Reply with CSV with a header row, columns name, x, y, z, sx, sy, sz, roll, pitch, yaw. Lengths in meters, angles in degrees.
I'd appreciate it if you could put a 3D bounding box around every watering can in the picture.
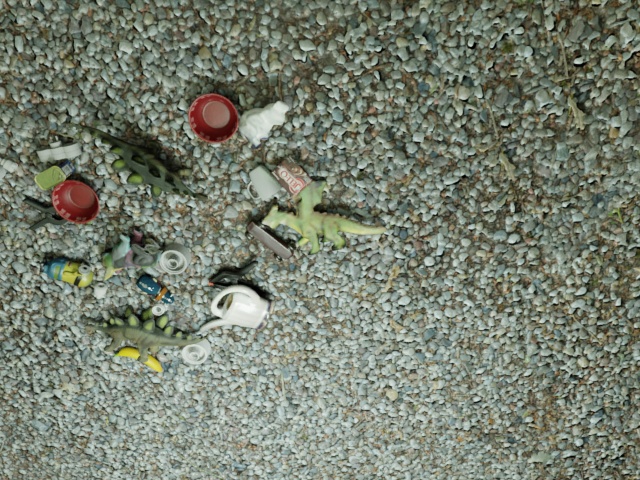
name,x,y,z,sx,sy,sz,roll,pitch,yaw
watering can,-0.310,0.279,1.939,0.223,0.106,0.340,21,-46,-18

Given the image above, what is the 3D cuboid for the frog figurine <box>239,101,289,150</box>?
name,x,y,z,sx,sy,sz,roll,pitch,yaw
frog figurine,-0.178,-0.381,1.604,0.139,0.123,0.156,-32,-15,-48

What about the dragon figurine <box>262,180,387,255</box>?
name,x,y,z,sx,sy,sz,roll,pitch,yaw
dragon figurine,0.005,-0.089,1.768,0.410,0.240,0.124,-14,16,6
